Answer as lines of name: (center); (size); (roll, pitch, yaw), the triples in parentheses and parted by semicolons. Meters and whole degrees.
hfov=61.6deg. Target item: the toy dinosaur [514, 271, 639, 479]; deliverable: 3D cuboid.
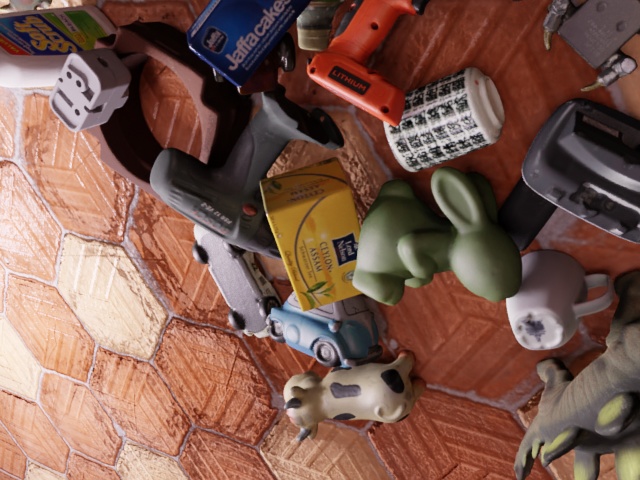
toy dinosaur: (0.315, 0.128, 0.505); (0.105, 0.198, 0.470); (31, 127, 8)

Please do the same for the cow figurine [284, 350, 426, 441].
cow figurine: (0.036, 0.217, 0.748); (0.195, 0.127, 0.085); (-8, 107, 29)

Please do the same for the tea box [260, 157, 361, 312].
tea box: (-0.001, -0.002, 0.637); (0.098, 0.068, 0.169); (-18, 132, 0)

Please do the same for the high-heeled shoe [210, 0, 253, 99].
high-heeled shoe: (-0.122, -0.295, 0.605); (0.145, 0.086, 0.248); (26, 124, 25)

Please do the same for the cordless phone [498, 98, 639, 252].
cordless phone: (0.261, -0.033, 0.538); (0.147, 0.089, 0.184); (30, 137, 10)

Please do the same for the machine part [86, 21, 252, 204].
machine part: (-0.201, -0.164, 0.707); (0.201, 0.087, 0.201); (32, 124, 10)

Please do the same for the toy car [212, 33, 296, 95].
toy car: (-0.077, -0.246, 0.522); (0.089, 0.053, 0.201); (-14, 118, -11)

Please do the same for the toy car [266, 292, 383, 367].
toy car: (0.011, 0.102, 0.728); (0.162, 0.109, 0.102); (18, 99, 33)

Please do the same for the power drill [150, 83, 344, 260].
power drill: (-0.068, -0.077, 0.655); (0.232, 0.086, 0.207); (26, 127, -38)

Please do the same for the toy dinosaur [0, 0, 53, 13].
toy dinosaur: (-0.283, -0.344, 0.564); (0.405, 0.192, 0.131); (11, 131, 50)

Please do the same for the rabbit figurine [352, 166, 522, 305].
rabbit figurine: (0.142, 0.001, 0.589); (0.170, 0.121, 0.159); (17, 102, 34)

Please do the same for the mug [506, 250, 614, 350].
mug: (0.248, 0.068, 0.566); (0.110, 0.107, 0.080); (-6, 113, 33)

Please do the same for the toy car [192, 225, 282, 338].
toy car: (-0.119, 0.056, 0.795); (0.074, 0.056, 0.201); (-18, 106, 28)

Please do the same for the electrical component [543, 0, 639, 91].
electrical component: (0.248, -0.183, 0.475); (0.102, 0.045, 0.078); (50, 128, -2)

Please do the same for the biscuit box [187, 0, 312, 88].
biscuit box: (-0.035, -0.234, 0.475); (0.062, 0.059, 0.202); (36, 103, -28)
